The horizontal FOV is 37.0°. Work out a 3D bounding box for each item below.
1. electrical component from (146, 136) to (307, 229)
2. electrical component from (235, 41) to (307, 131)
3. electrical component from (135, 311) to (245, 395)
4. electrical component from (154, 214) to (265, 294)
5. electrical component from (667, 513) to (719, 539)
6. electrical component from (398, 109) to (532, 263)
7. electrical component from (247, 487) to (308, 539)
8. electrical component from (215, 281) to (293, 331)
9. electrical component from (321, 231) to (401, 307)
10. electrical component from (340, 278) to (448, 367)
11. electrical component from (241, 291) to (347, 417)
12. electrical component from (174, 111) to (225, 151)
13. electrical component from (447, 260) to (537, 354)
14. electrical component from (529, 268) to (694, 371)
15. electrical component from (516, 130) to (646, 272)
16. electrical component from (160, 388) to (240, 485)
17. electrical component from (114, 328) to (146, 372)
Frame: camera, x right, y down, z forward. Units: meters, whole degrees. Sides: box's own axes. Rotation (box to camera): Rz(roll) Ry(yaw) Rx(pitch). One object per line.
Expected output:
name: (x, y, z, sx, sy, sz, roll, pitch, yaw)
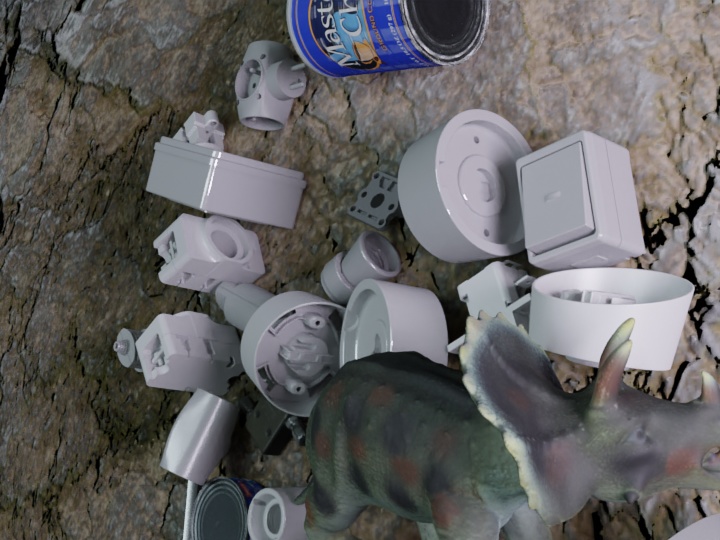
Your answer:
electrical component: (-0.126, -0.081, 1.008, 0.109, 0.109, 0.056, 19, 96, 48)
electrical component: (-0.079, -0.180, 1.032, 0.079, 0.044, 0.077, -6, 75, 46)
electrical component: (-0.159, 0.077, 1.013, 0.050, 0.089, 0.055, -47, 49, 28)
electrical component: (-0.140, -0.015, 1.017, 0.056, 0.089, 0.050, -38, 54, 34)
electrical component: (0.190, 0.182, 0.599, 0.064, 0.099, 0.099, 30, 102, 41)
electrical component: (0.076, -0.056, 0.786, 0.060, 0.108, 0.108, -19, 66, 50)
electrical component: (-0.061, 0.209, 0.902, 0.055, 0.047, 0.055, -16, 68, 44)
electrical component: (-0.103, 0.035, 0.998, 0.081, 0.043, 0.043, 24, 97, 48)
electrical component: (0.000, 0.000, 0.895, 0.055, 0.045, 0.045, -39, 53, 35)
electrical component: (0.031, 0.062, 0.825, 0.108, 0.060, 0.108, -176, 90, -69)
electrical component: (-0.046, 0.068, 0.891, 0.064, 0.099, 0.099, 30, 101, 54)
electrical component: (-0.165, -0.124, 1.110, 0.066, 0.048, 0.055, -45, 43, 30)
electrical component: (0.103, 0.032, 0.778, 0.081, 0.042, 0.063, -37, 51, 34)
electrical component: (0.156, 0.029, 0.682, 0.099, 0.099, 0.064, 13, 95, 48)
electrical component: (0.147, -0.051, 0.737, 0.062, 0.061, 0.096, -23, 63, 42)
electrical component: (-0.141, 0.155, 0.987, 0.043, 0.079, 0.077, 22, 79, 15)
electrical component: (-0.208, 0.081, 1.071, 0.043, 0.081, 0.043, -16, 68, 44)
